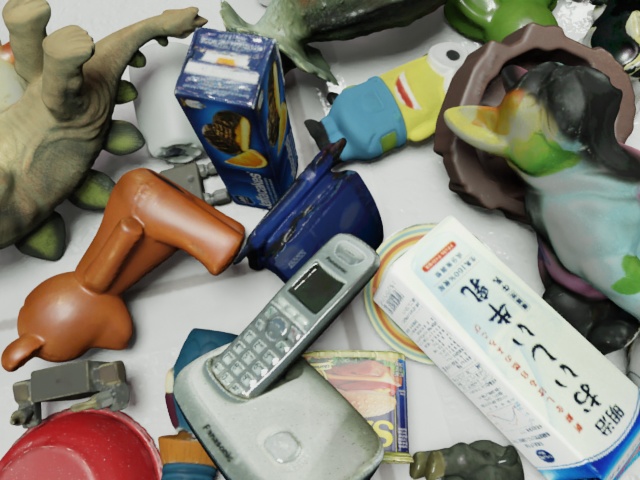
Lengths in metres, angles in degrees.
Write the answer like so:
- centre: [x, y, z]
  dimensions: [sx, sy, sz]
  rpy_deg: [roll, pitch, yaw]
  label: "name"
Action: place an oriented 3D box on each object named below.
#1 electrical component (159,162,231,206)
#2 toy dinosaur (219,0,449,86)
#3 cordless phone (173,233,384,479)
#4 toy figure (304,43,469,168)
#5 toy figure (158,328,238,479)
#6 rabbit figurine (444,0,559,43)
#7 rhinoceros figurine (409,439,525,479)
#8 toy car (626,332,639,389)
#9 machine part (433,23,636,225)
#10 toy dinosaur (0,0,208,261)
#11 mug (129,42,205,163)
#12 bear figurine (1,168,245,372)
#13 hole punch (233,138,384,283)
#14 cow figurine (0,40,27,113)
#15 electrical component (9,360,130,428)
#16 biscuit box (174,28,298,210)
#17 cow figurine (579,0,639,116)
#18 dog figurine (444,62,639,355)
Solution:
- centre: [-0.140, -0.049, 0.552]
  dimensions: [0.094, 0.021, 0.063]
  rpy_deg: [-16, 67, -1]
  label: "electrical component"
- centre: [0.055, -0.254, 0.515]
  dimensions: [0.405, 0.131, 0.192]
  rpy_deg: [-22, 66, 9]
  label: "toy dinosaur"
- centre: [0.001, 0.091, 0.381]
  dimensions: [0.184, 0.088, 0.147]
  rpy_deg: [-49, 51, -7]
  label: "cordless phone"
- centre: [0.076, -0.134, 0.537]
  dimensions: [0.180, 0.089, 0.082]
  rpy_deg: [-27, 109, 3]
  label: "toy figure"
- centre: [-0.099, 0.152, 0.447]
  dimensions: [0.064, 0.057, 0.154]
  rpy_deg: [3, 72, 17]
  label: "toy figure"
- centre: [0.212, -0.260, 0.563]
  dimensions: [0.159, 0.121, 0.170]
  rpy_deg: [9, 83, 12]
  label: "rabbit figurine"
- centre: [0.109, 0.243, 0.388]
  dimensions: [0.112, 0.073, 0.190]
  rpy_deg: [11, 67, -2]
  label: "rhinoceros figurine"
- centre: [0.300, 0.097, 0.421]
  dimensions: [0.103, 0.109, 0.161]
  rpy_deg: [30, 84, 39]
  label: "toy car"
- centre: [0.190, -0.099, 0.486]
  dimensions: [0.179, 0.056, 0.179]
  rpy_deg: [-1, 98, -11]
  label: "machine part"
- centre: [-0.283, -0.046, 0.466]
  dimensions: [0.471, 0.198, 0.105]
  rpy_deg: [-38, 69, -5]
  label: "toy dinosaur"
- centre: [-0.141, -0.139, 0.554]
  dimensions: [0.110, 0.080, 0.107]
  rpy_deg: [-17, 75, 29]
  label: "mug"
- centre: [-0.169, 0.040, 0.470]
  dimensions: [0.132, 0.120, 0.196]
  rpy_deg: [32, 89, -9]
  label: "bear figurine"
- centre: [-0.001, -0.001, 0.475]
  dimensions: [0.092, 0.115, 0.142]
  rpy_deg: [40, 76, 10]
  label: "hole punch"
- centre: [-0.376, -0.165, 0.590]
  dimensions: [0.127, 0.085, 0.195]
  rpy_deg: [-21, 68, -11]
  label: "cow figurine"
- centre: [-0.209, 0.129, 0.454]
  dimensions: [0.102, 0.078, 0.045]
  rpy_deg: [-11, 72, 0]
  label: "electrical component"
- centre: [-0.060, -0.089, 0.463]
  dimensions: [0.063, 0.202, 0.059]
  rpy_deg: [11, 73, 7]
  label: "biscuit box"
- centre: [0.303, -0.213, 0.542]
  dimensions: [0.068, 0.098, 0.167]
  rpy_deg: [9, 69, 15]
  label: "cow figurine"
- centre: [0.190, -0.031, 0.417]
  dimensions: [0.108, 0.191, 0.219]
  rpy_deg: [-36, 76, -17]
  label: "dog figurine"
